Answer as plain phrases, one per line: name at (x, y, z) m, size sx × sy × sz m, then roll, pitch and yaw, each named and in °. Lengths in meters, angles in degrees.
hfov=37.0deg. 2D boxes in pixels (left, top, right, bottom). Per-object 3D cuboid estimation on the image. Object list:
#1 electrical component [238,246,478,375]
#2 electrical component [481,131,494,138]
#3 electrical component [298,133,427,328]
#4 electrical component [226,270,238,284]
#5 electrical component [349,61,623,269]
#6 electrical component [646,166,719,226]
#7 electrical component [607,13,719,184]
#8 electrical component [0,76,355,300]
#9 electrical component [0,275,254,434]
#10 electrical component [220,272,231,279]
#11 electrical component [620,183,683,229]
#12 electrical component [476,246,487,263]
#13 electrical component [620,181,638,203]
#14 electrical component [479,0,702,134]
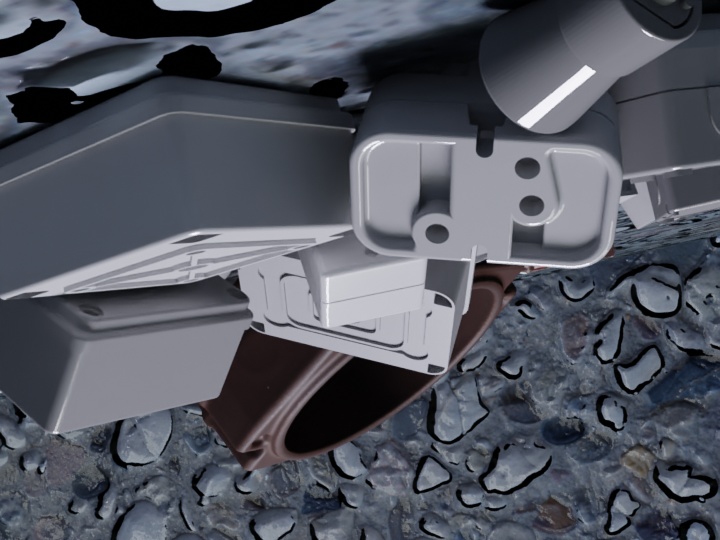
electrical component at (0.000, 0.000, 0.552) m, size 0.113 × 0.057 × 0.078 m, roll 13°, pitch 145°, yaw 9°
electrical component at (0.052, -0.054, 0.507) m, size 0.079 × 0.043 × 0.077 m, roll -15°, pitch 175°, yaw 30°
electrical component at (-0.004, -0.032, 0.474) m, size 0.047 × 0.083 × 0.075 m, roll -11°, pitch 140°, yaw -11°
electrical component at (-0.077, 0.003, 0.724) m, size 0.043 × 0.062 × 0.043 m, roll -12°, pitch 175°, yaw -1°
electrical component at (0.048, -0.041, 0.404) m, size 0.095 × 0.053 × 0.059 m, roll 4°, pitch -144°, yaw 8°
electrical component at (0.224, -0.069, 0.653) m, size 0.096 × 0.061 × 0.062 m, roll -13°, pitch 175°, yaw 6°
electrical component at (0.115, -0.067, 0.447) m, size 0.062 × 0.061 × 0.096 m, roll -10°, pitch -177°, yaw -29°
electrical component at (-0.070, -0.028, 0.416) m, size 0.109 × 0.056 × 0.109 m, roll -16°, pitch 174°, yaw 34°
electrical component at (-0.125, 0.017, 0.493) m, size 0.109 × 0.056 × 0.109 m, roll 32°, pitch -160°, yaw 28°
electrical component at (-0.107, -0.011, 0.606) m, size 0.079 × 0.043 × 0.077 m, roll -12°, pitch 175°, yaw -11°
electrical component at (0.223, -0.071, 0.757) m, size 0.099 × 0.064 × 0.099 m, roll -26°, pitch 174°, yaw -3°
electrical component at (0.078, -0.047, 0.588) m, size 0.096 × 0.061 × 0.062 m, roll -24°, pitch 170°, yaw 32°
electrical component at (0.147, -0.056, 0.722) m, size 0.066 × 0.048 × 0.055 m, roll -9°, pitch 167°, yaw -35°
electrical component at (0.073, -0.075, 0.336) m, size 0.044 × 0.044 × 0.065 m, roll -9°, pitch 170°, yaw -31°
